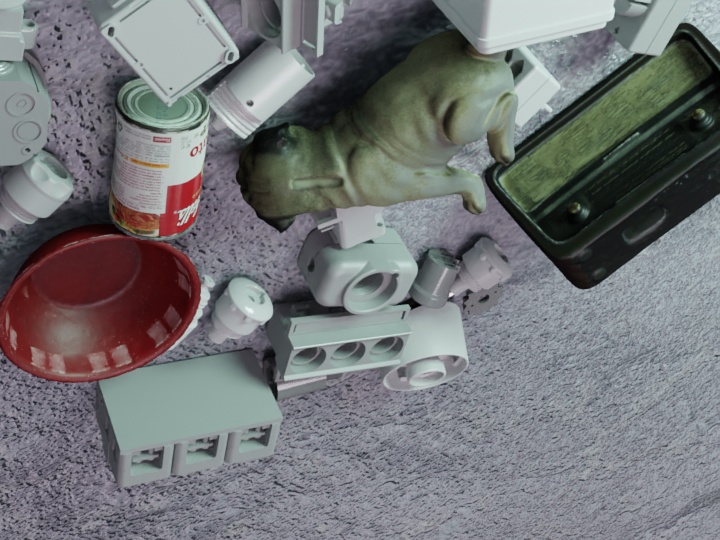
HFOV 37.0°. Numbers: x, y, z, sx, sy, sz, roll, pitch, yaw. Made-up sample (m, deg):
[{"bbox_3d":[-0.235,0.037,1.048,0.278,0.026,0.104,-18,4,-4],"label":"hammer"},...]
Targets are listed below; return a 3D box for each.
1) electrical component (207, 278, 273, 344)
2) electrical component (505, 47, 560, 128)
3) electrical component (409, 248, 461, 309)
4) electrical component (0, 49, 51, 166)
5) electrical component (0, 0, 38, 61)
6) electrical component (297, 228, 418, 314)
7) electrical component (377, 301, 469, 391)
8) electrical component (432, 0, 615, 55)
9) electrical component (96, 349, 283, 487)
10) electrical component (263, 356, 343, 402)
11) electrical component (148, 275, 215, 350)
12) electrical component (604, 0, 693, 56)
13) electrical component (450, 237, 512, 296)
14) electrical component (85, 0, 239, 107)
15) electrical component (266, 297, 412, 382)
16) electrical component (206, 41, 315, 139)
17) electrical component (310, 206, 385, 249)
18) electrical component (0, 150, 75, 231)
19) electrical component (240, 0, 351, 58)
[{"bbox_3d":[-0.111,0.041,0.956,0.048,0.048,0.062,18,128,-42],"label":"electrical component"},{"bbox_3d":[0.133,-0.151,0.882,0.047,0.065,0.077,-45,139,18],"label":"electrical component"},{"bbox_3d":[0.073,0.008,1.037,0.040,0.040,0.046,3,126,-34],"label":"electrical component"},{"bbox_3d":[-0.244,-0.110,0.707,0.080,0.051,0.080,-17,139,-15],"label":"electrical component"},{"bbox_3d":[-0.231,-0.163,0.663,0.066,0.048,0.055,-3,141,-29],"label":"electrical component"},{"bbox_3d":[0.000,0.000,0.968,0.095,0.059,0.053,0,133,-31],"label":"electrical component"},{"bbox_3d":[0.062,0.081,1.100,0.099,0.064,0.099,-11,154,-6],"label":"electrical component"},{"bbox_3d":[0.112,-0.213,0.769,0.109,0.108,0.056,-16,136,-17],"label":"electrical component"},{"bbox_3d":[-0.159,0.137,0.992,0.150,0.089,0.061,-8,136,-24],"label":"electrical component"},{"bbox_3d":[-0.050,0.098,1.055,0.081,0.043,0.043,-13,138,-20],"label":"electrical component"},{"bbox_3d":[-0.155,0.034,0.924,0.078,0.040,0.040,-43,139,16],"label":"electrical component"},{"bbox_3d":[0.226,-0.224,0.875,0.076,0.047,0.083,0,133,-31],"label":"electrical component"},{"bbox_3d":[0.114,0.001,1.052,0.062,0.048,0.048,-37,141,20],"label":"electrical component"},{"bbox_3d":[-0.134,-0.168,0.704,0.062,0.061,0.096,-34,141,5],"label":"electrical component"},{"bbox_3d":[-0.022,0.059,1.015,0.121,0.063,0.078,-6,135,-27],"label":"electrical component"},{"bbox_3d":[-0.078,-0.132,0.791,0.081,0.043,0.043,-40,140,12],"label":"electrical component"},{"bbox_3d":[-0.005,-0.056,0.920,0.081,0.042,0.063,-20,144,-11],"label":"electrical component"},{"bbox_3d":[-0.240,-0.054,0.775,0.062,0.043,0.043,-40,140,15],"label":"electrical component"},{"bbox_3d":[-0.042,-0.214,0.708,0.063,0.079,0.121,-34,147,-31],"label":"electrical component"}]
